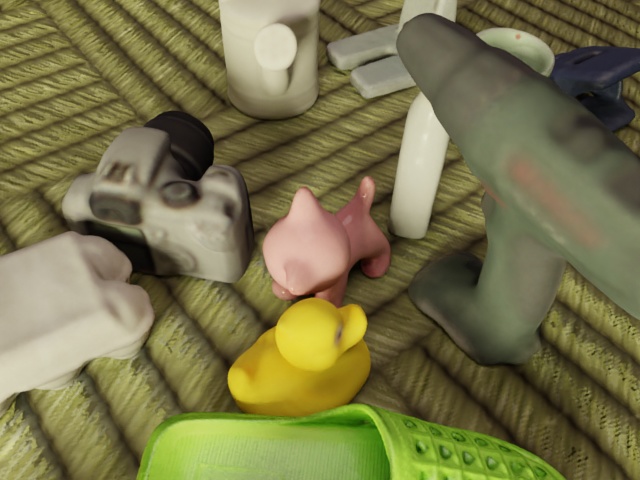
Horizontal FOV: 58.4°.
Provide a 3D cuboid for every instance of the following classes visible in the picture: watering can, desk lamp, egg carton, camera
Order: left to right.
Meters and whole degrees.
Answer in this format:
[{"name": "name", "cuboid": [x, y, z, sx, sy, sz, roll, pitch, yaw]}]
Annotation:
[{"name": "egg carton", "cuboid": [-0.200, 0.058, 0.405, 0.150, 0.069, 0.107, -25, 56, -21]}, {"name": "camera", "cuboid": [-0.121, -0.050, 0.478, 0.143, 0.101, 0.137, 9, 51, 5]}, {"name": "watering can", "cuboid": [-0.046, -0.220, 0.562, 0.101, 0.194, 0.172, -22, 54, -19]}, {"name": "desk lamp", "cuboid": [0.121, -0.284, 0.609, 0.203, 0.214, 0.117, -23, 55, -20]}]

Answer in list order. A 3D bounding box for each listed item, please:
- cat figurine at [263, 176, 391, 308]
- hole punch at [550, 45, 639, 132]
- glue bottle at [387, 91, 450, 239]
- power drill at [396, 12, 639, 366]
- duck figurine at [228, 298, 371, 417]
[{"name": "cat figurine", "cuboid": [0.004, 0.002, 0.430, 0.067, 0.118, 0.128, 32, 56, 22]}, {"name": "hole punch", "cuboid": [0.279, -0.169, 0.600, 0.109, 0.091, 0.101, -26, 56, -22]}, {"name": "glue bottle", "cuboid": [0.086, -0.082, 0.466, 0.037, 0.173, 0.078, 10, 51, 6]}, {"name": "power drill", "cuboid": [0.124, -0.014, 0.389, 0.076, 0.208, 0.229, -32, 58, -25]}, {"name": "duck figurine", "cuboid": [-0.012, 0.075, 0.389, 0.105, 0.086, 0.077, -17, 53, -16]}]
